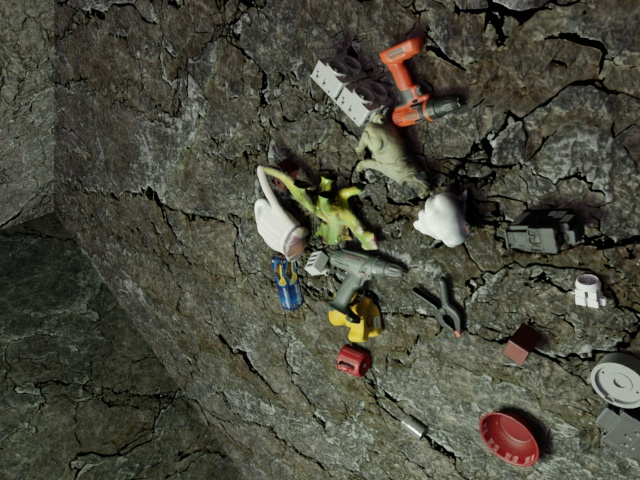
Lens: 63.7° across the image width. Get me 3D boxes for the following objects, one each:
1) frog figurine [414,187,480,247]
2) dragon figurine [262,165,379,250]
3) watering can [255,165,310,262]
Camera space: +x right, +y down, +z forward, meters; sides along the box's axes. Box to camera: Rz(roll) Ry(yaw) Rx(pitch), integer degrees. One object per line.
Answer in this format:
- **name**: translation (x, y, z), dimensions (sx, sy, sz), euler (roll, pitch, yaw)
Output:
- **frog figurine**: translation (0.287, -0.047, 1.233), dimensions (0.158, 0.125, 0.135), euler (-11, 124, 37)
- **dragon figurine**: translation (0.005, -0.076, 1.518), dimensions (0.413, 0.124, 0.237), euler (23, 136, 31)
- **watering can**: translation (-0.133, -0.066, 1.651), dimensions (0.227, 0.105, 0.339), euler (39, 148, 25)
